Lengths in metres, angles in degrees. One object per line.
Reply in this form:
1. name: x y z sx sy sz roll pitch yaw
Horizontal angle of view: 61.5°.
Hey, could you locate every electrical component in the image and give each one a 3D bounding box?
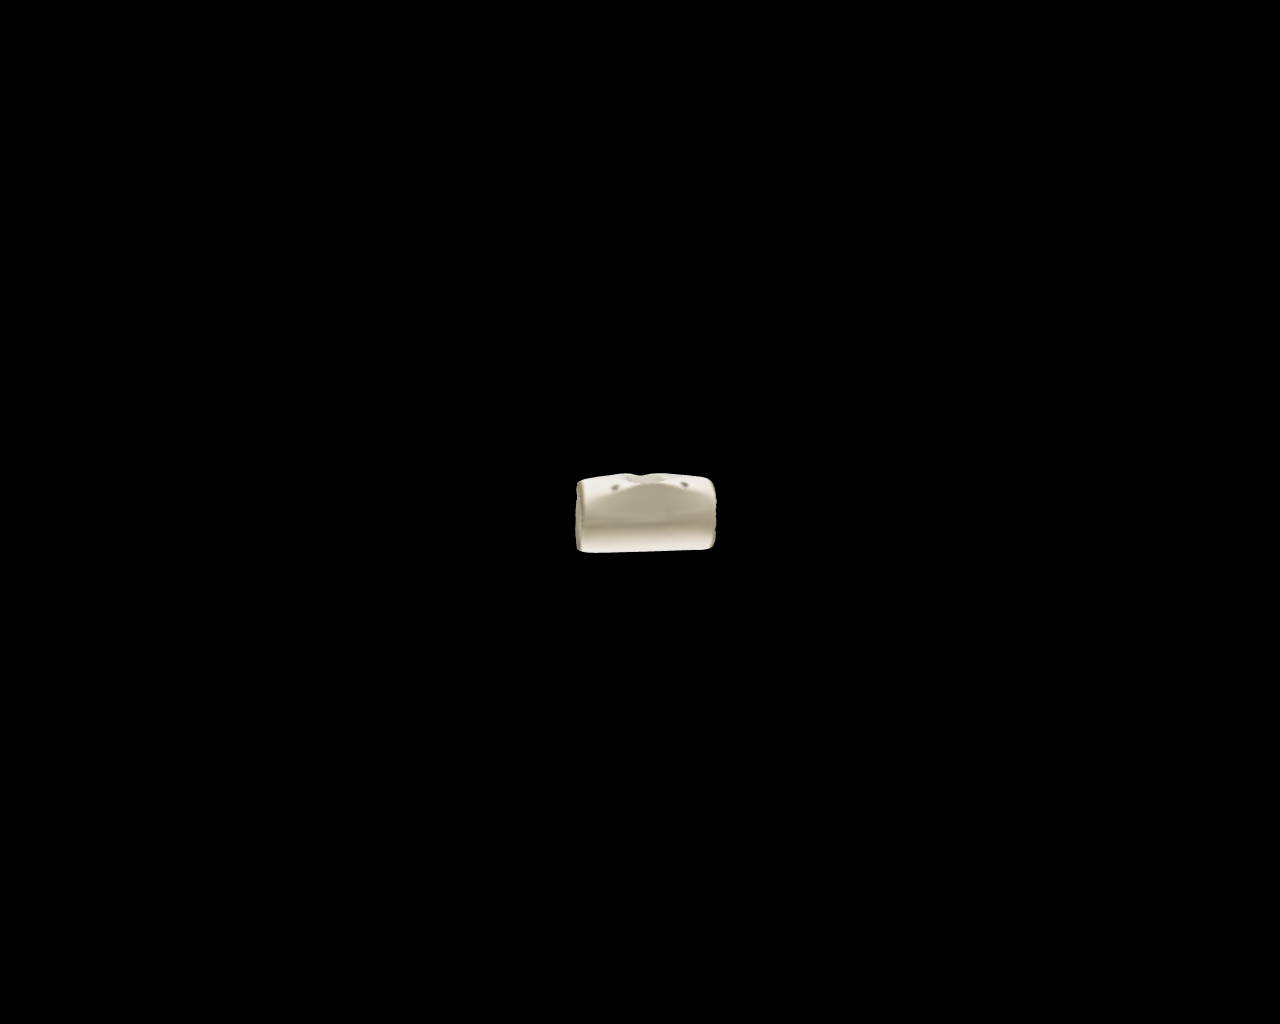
1. electrical component: 0.001 -0.003 0.650 0.077 0.043 0.079 -1 12 -7
